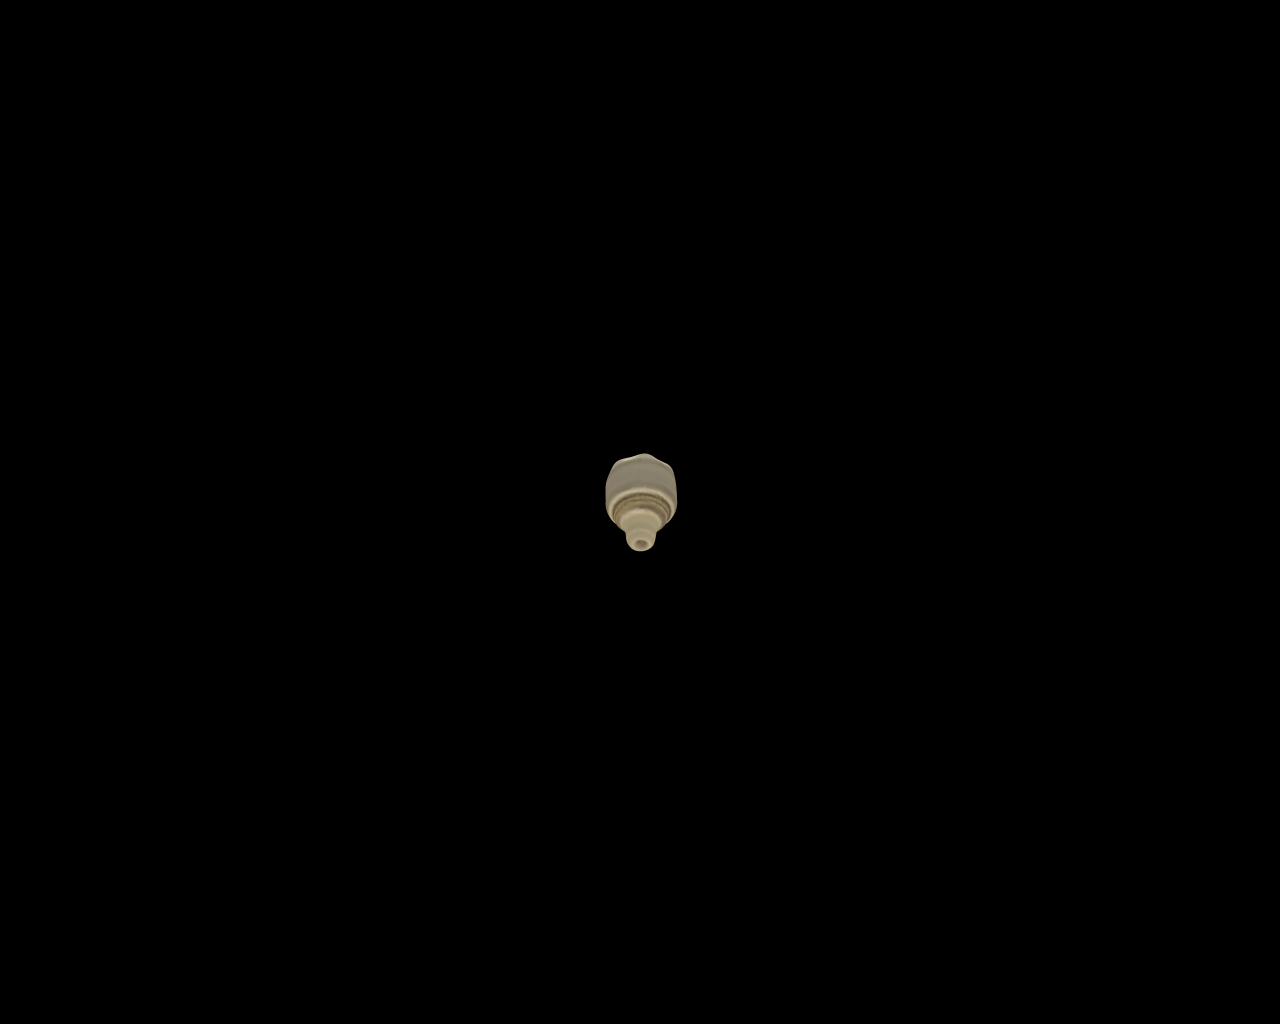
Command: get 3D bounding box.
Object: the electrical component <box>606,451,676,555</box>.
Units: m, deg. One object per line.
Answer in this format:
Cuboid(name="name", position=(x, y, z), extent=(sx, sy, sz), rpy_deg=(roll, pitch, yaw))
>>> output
Cuboid(name="electrical component", position=(0.001, -0.003, 0.650), extent=(0.043, 0.062, 0.043), rpy_deg=(0, -43, 0))
